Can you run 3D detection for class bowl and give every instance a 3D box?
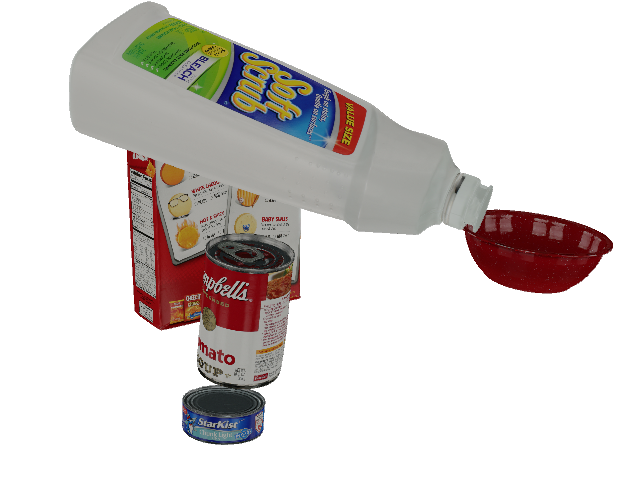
[{"bbox_3d":[0.223,0.015,1.128,0.162,0.055,0.162,6,17,-2],"label":"bowl"}]

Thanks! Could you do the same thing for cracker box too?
[{"bbox_3d":[-0.102,-0.035,1.042,0.163,0.214,0.072,-11,20,-34],"label":"cracker box"}]

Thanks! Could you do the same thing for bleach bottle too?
[{"bbox_3d":[-0.019,-0.065,0.633,0.251,0.068,0.102,21,39,15],"label":"bleach bottle"}]

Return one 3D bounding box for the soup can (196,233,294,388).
[{"bbox_3d":[-0.059,0.054,0.819,0.068,0.102,0.068,6,23,-3],"label":"soup can"}]

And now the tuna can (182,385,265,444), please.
[{"bbox_3d":[-0.100,0.180,1.103,0.086,0.034,0.086,3,12,-1],"label":"tuna can"}]
